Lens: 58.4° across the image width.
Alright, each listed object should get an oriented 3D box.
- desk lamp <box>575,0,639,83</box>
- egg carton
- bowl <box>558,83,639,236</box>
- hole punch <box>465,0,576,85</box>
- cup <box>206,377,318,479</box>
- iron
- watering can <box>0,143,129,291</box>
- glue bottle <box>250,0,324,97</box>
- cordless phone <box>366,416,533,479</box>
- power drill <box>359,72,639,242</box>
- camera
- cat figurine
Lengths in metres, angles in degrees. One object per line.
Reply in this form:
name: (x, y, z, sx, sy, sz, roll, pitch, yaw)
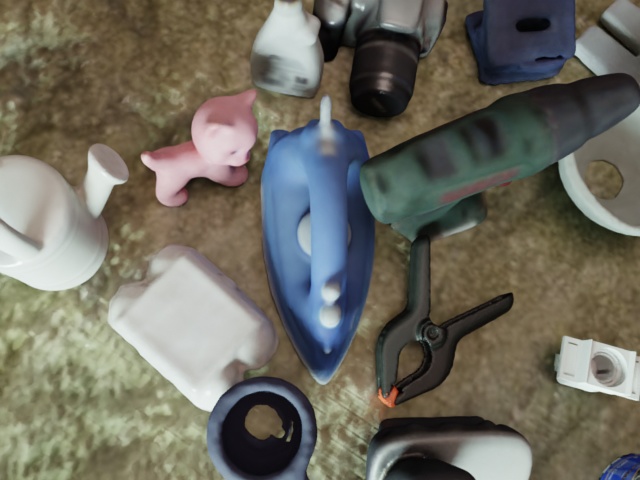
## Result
desk lamp: (0.403, -0.210, 0.581, 0.203, 0.213, 0.118, 44, 77, 6)
egg carton: (-0.117, 0.079, 0.539, 0.150, 0.069, 0.107, 40, 77, 5)
bowl: (0.325, -0.077, 0.614, 0.167, 0.074, 0.167, 1, 76, -5)
hole punch: (0.230, -0.236, 0.635, 0.109, 0.091, 0.101, -9, 77, -7)
cup: (-0.042, 0.179, 0.509, 0.092, 0.095, 0.117, -37, 82, -12)
iron: (0.005, 0.002, 0.532, 0.118, 0.141, 0.258, -2, 77, -5)
watering can: (-0.251, -0.026, 0.488, 0.101, 0.194, 0.173, 38, 76, 5)
glue bottle: (-0.031, -0.199, 0.560, 0.078, 0.173, 0.037, 13, 76, -2)
cordless phone: (0.117, 0.198, 0.472, 0.147, 0.185, 0.094, -4, 77, -6)
power drill: (0.141, -0.065, 0.525, 0.230, 0.208, 0.075, -21, 79, -9)
camera: (0.058, -0.211, 0.608, 0.143, 0.101, 0.137, 11, 76, -2)
cat figurine: (-0.112, -0.094, 0.556, 0.128, 0.117, 0.067, -22, 79, -10)
